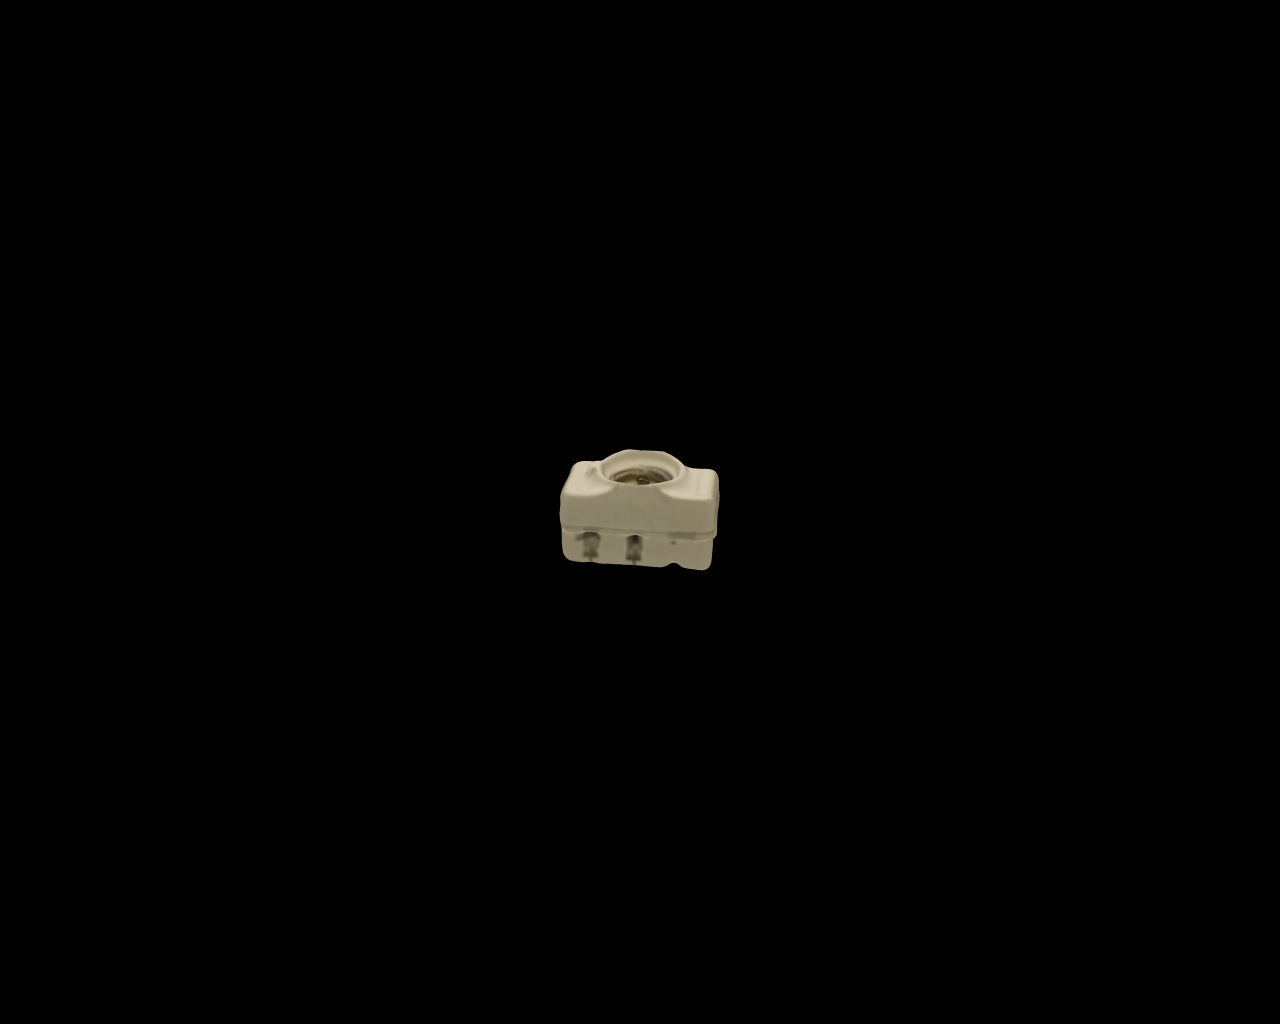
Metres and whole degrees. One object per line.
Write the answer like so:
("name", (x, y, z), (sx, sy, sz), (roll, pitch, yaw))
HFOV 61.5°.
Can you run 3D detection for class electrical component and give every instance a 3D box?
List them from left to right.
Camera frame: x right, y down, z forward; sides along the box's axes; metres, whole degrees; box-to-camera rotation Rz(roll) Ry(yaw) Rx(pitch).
("electrical component", (0.001, -0.003, 0.650), (0.089, 0.055, 0.050), (4, 28, 7))
